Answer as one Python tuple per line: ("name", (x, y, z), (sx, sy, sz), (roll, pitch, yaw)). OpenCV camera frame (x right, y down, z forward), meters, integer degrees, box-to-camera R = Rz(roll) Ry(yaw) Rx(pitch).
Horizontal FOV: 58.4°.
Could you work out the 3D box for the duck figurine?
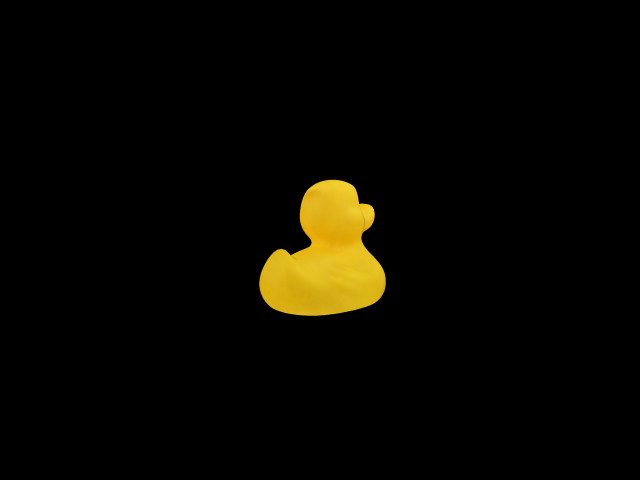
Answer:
("duck figurine", (0.004, 0.001, 0.400), (0.077, 0.086, 0.105), (10, 15, 42))
